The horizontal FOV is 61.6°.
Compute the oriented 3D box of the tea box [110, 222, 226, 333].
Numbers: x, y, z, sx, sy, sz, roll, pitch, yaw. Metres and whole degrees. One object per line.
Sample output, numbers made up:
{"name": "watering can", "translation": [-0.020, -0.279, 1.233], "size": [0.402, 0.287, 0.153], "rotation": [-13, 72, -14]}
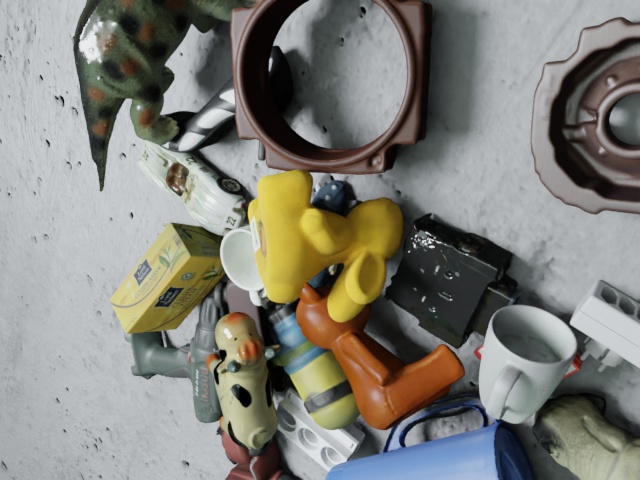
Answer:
{"name": "tea box", "translation": [-0.215, 0.058, 0.784], "size": [0.169, 0.098, 0.068], "rotation": [-47, 64, 23]}

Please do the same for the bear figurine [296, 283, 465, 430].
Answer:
{"name": "bear figurine", "translation": [0.059, 0.121, 0.648], "size": [0.196, 0.132, 0.120], "rotation": [57, 164, 28]}

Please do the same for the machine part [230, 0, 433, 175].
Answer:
{"name": "machine part", "translation": [0.012, -0.172, 0.562], "size": [0.202, 0.087, 0.200], "rotation": [4, 109, 13]}

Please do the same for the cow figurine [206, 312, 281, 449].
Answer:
{"name": "cow figurine", "translation": [-0.102, 0.189, 0.721], "size": [0.127, 0.085, 0.194], "rotation": [19, 120, 59]}

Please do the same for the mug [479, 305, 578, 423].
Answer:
{"name": "mug", "translation": [0.195, 0.137, 0.531], "size": [0.081, 0.109, 0.107], "rotation": [20, 130, 25]}

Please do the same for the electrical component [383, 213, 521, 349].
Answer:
{"name": "electrical component", "translation": [0.149, 0.049, 0.598], "size": [0.134, 0.058, 0.114], "rotation": [29, 123, 24]}

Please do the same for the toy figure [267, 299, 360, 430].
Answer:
{"name": "toy figure", "translation": [-0.011, 0.170, 0.729], "size": [0.180, 0.089, 0.082], "rotation": [56, 141, 3]}

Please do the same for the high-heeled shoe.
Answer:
{"name": "high-heeled shoe", "translation": [-0.147, -0.188, 0.705], "size": [0.249, 0.086, 0.145], "rotation": [15, 113, 24]}

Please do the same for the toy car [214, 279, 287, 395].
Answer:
{"name": "toy car", "translation": [-0.101, 0.145, 0.807], "size": [0.089, 0.053, 0.202], "rotation": [-4, 106, 15]}

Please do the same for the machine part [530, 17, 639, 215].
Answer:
{"name": "machine part", "translation": [0.272, -0.103, 0.460], "size": [0.180, 0.056, 0.179], "rotation": [13, 114, 32]}

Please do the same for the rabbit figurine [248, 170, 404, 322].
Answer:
{"name": "rabbit figurine", "translation": [0.019, 0.000, 0.583], "size": [0.122, 0.173, 0.162], "rotation": [123, 134, -58]}

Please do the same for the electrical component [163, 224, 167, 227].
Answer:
{"name": "electrical component", "translation": [-0.228, 0.021, 0.859], "size": [0.078, 0.045, 0.102], "rotation": [21, 124, -4]}

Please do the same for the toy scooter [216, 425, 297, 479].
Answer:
{"name": "toy scooter", "translation": [-0.118, 0.358, 0.882], "size": [0.135, 0.075, 0.183], "rotation": [-18, 100, 38]}

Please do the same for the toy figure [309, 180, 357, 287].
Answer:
{"name": "toy figure", "translation": [0.000, -0.002, 0.684], "size": [0.064, 0.058, 0.154], "rotation": [12, 116, -7]}

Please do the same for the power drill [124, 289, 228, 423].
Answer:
{"name": "power drill", "translation": [-0.227, 0.179, 0.897], "size": [0.208, 0.086, 0.231], "rotation": [3, 107, 26]}

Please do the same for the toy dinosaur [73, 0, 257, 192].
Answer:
{"name": "toy dinosaur", "translation": [-0.207, -0.244, 0.620], "size": [0.131, 0.192, 0.404], "rotation": [35, 94, 37]}

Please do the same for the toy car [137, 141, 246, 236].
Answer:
{"name": "toy car", "translation": [-0.187, -0.083, 0.783], "size": [0.202, 0.056, 0.073], "rotation": [40, 124, 17]}

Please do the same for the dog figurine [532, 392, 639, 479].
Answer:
{"name": "dog figurine", "translation": [0.327, 0.212, 0.517], "size": [0.172, 0.121, 0.191], "rotation": [-33, 66, 5]}
